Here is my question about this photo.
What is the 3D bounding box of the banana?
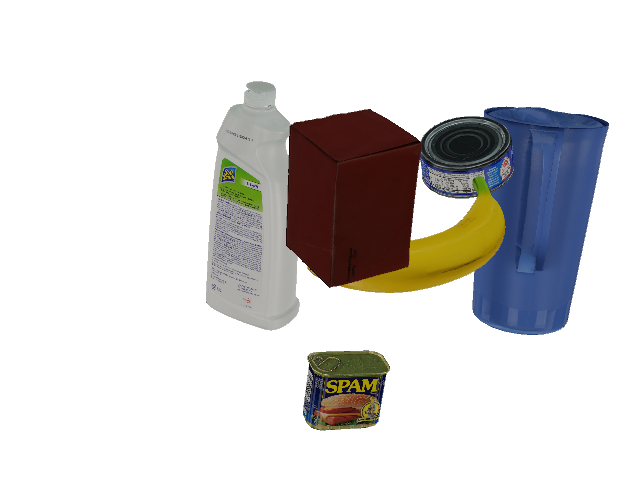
[{"bbox_3d":[0.080,0.006,0.807,0.197,0.037,0.070,-23,46,-38],"label":"banana"}]

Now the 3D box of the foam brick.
[{"bbox_3d":[0.016,-0.023,0.571,0.052,0.078,0.051,-14,36,-26],"label":"foam brick"}]

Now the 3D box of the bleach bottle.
[{"bbox_3d":[-0.063,-0.037,1.096,0.103,0.251,0.068,19,30,23],"label":"bleach bottle"}]

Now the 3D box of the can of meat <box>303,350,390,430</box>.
[{"bbox_3d":[0.031,0.190,1.353,0.102,0.084,0.057,0,23,-17],"label":"can of meat"}]

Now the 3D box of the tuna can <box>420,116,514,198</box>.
[{"bbox_3d":[0.133,-0.078,0.977,0.086,0.034,0.086,-8,39,7],"label":"tuna can"}]

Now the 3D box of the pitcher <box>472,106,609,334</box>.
[{"bbox_3d":[0.232,-0.021,1.172,0.149,0.243,0.145,-6,19,-34],"label":"pitcher"}]
